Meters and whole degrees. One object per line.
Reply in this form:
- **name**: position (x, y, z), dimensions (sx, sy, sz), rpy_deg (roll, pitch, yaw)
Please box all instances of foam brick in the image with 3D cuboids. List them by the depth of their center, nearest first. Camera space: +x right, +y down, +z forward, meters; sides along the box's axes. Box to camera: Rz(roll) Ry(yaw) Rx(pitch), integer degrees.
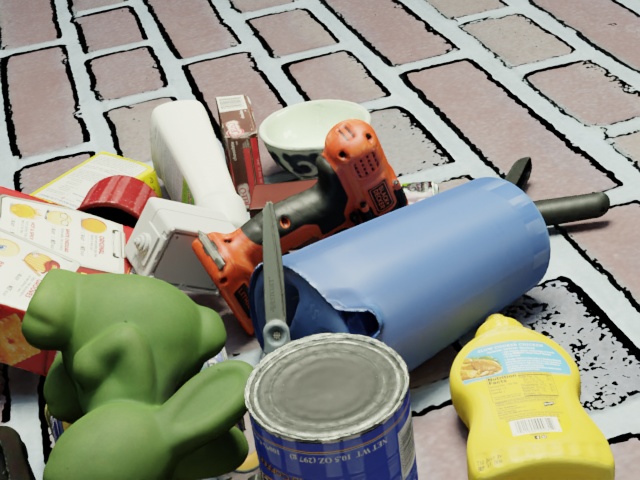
- **foam brick**: position (-0.027, -0.025, 1.061), dimensions (0.078, 0.053, 0.051), rpy_deg (-6, 31, 6)

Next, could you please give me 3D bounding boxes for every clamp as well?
- **clamp**: position (0.189, -0.023, 1.019), dimensions (0.171, 0.039, 0.120), rpy_deg (-35, 34, -29)

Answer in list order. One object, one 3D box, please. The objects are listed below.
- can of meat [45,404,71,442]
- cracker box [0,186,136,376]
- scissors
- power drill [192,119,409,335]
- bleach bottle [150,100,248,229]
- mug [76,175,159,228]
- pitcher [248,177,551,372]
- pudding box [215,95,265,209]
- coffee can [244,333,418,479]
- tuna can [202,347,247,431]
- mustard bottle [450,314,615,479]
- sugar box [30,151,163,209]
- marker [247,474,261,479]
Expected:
- **can of meat**: position (-0.149, 0.150, 0.803), dimensions (0.102, 0.057, 0.084), rpy_deg (-17, 34, -12)
- **cracker box**: position (-0.264, 0.033, 0.933), dimensions (0.213, 0.072, 0.164), rpy_deg (18, 32, -9)
- **scissors**: position (-0.048, 0.082, 0.774), dimensions (0.096, 0.202, 0.016), rpy_deg (-19, 2, -3)
- **power drill**: position (-0.006, 0.001, 0.939), dimensions (0.187, 0.184, 0.057), rpy_deg (-35, 48, -6)
- **bleach bottle**: position (-0.116, -0.042, 1.086), dimensions (0.068, 0.102, 0.251), rpy_deg (-12, 39, -14)
- **mug**: position (-0.189, -0.008, 1.052), dimensions (0.117, 0.093, 0.081), rpy_deg (22, 26, -9)
- **pitcher**: position (0.066, 0.037, 0.881), dimensions (0.242, 0.145, 0.149), rpy_deg (-25, 47, -31)
- **pudding box**: position (-0.085, -0.096, 1.156), dimensions (0.039, 0.090, 0.113), rpy_deg (-9, 31, -4)
- **coffee can**: position (0.012, 0.146, 0.688), dimensions (0.103, 0.140, 0.103), rpy_deg (-6, 31, 4)
- **tuna can**: position (-0.085, 0.110, 0.823), dimensions (0.033, 0.086, 0.086), rpy_deg (-16, 32, -9)
- **mustard bottle**: position (0.145, 0.116, 0.784), dimensions (0.096, 0.058, 0.191), rpy_deg (-7, 32, 2)
- **sugar box**: position (-0.263, -0.030, 1.135), dimensions (0.093, 0.048, 0.176), rpy_deg (18, 44, 36)
- **marker**: position (-0.045, 0.189, 0.715), dimensions (0.020, 0.020, 0.121), rpy_deg (-8, 11, 1)
